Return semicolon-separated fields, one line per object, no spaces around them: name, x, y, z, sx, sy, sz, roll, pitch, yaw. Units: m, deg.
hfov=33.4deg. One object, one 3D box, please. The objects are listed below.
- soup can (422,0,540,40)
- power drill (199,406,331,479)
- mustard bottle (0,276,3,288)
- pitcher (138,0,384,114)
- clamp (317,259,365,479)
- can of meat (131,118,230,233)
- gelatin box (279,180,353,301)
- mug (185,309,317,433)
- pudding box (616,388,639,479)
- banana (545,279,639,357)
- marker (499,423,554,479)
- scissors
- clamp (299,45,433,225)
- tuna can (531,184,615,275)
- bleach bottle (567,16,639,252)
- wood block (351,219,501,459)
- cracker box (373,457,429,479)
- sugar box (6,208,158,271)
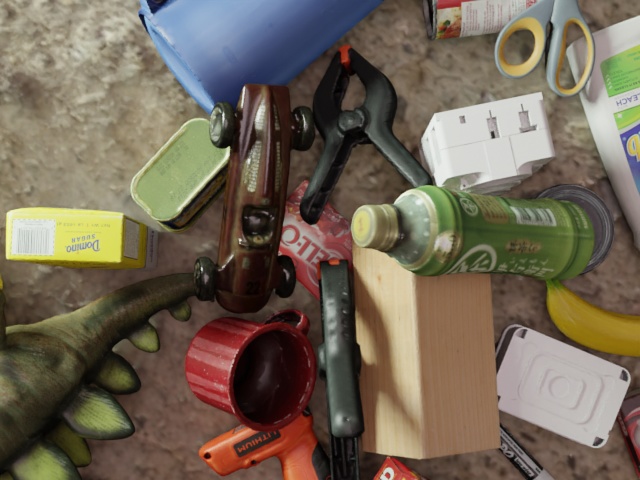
soup can;0.148;-0.222;0.975;0.102;0.068;0.068;-6;86;-1
power drill;-0.033;0.253;0.953;0.184;0.057;0.187;-28;90;-5
mustard bottle;-0.394;0.043;0.966;0.191;0.058;0.096;-24;91;-1
pitcher;-0.036;-0.224;0.942;0.242;0.149;0.145;-39;77;-5
clamp;0.017;0.113;0.906;0.036;0.164;0.210;-3;50;-2
can of meat;-0.119;-0.058;0.957;0.057;0.084;0.102;42;88;3
gelatin box;-0.006;0.001;0.980;0.089;0.030;0.073;44;88;4
mug;-0.056;0.103;0.927;0.117;0.082;0.093;-50;123;-23
pudding box;0.331;0.168;0.964;0.113;0.039;0.090;-21;86;-1
banana;0.286;0.075;0.961;0.197;0.037;0.070;12;124;-6
marker;0.166;0.181;0.974;0.020;0.020;0.121;-43;87;-2
scissors;0.198;-0.225;0.932;0.096;0.016;0.202;-3;99;8
clamp;0.025;-0.093;0.962;0.120;0.039;0.171;-18;62;6
tuna can;0.225;-0.008;0.978;0.086;0.034;0.086;0;86;0
bleach bottle;0.311;-0.075;0.968;0.102;0.068;0.251;-20;88;3
wood block;0.090;0.080;0.931;0.090;0.090;0.206;-1;85;-33
cracker box;0.105;0.309;0.909;0.213;0.072;0.164;34;86;-19
sugar box;-0.196;0.003;0.908;0.093;0.176;0.048;2;84;1
